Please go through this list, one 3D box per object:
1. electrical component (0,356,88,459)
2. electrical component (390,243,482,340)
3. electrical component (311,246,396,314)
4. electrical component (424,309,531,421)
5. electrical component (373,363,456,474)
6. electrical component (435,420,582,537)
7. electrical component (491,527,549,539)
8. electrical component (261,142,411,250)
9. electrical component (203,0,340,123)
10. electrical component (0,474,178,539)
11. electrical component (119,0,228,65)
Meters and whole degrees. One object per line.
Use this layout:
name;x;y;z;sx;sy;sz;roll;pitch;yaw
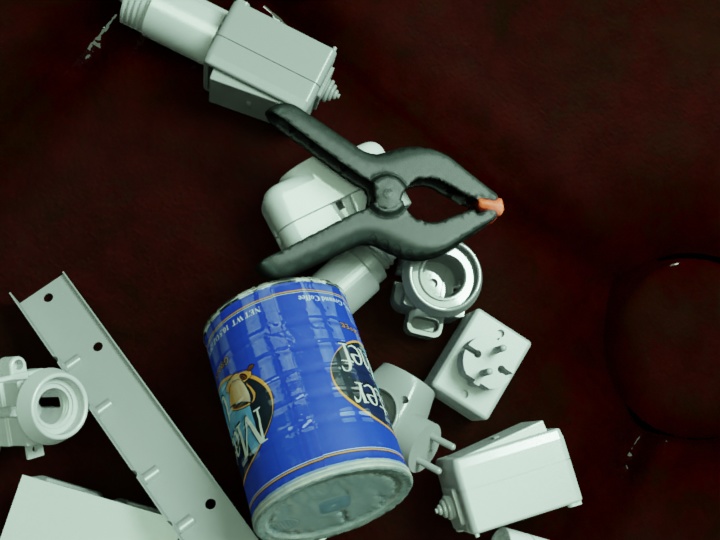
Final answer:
electrical component;-0.207;0.087;0.688;0.048;0.055;0.066;-11;93;-50
electrical component;0.055;0.007;0.771;0.058;0.057;0.078;13;79;-6
electrical component;0.000;0.000;0.773;0.078;0.040;0.040;-42;88;-12
electrical component;0.086;0.066;0.756;0.047;0.076;0.065;33;78;-2
electrical component;0.029;0.115;0.745;0.079;0.044;0.077;24;75;33
electrical component;0.095;0.145;0.751;0.096;0.061;0.061;-15;83;-11
electrical component;0.117;0.211;0.748;0.047;0.055;0.055;14;79;-10
electrical component;-0.020;-0.050;0.772;0.095;0.053;0.059;-27;85;-12
electrical component;-0.062;-0.139;0.776;0.096;0.061;0.061;26;78;-3
electrical component;-0.193;0.237;0.694;0.105;0.060;0.186;18;78;-5
electrical component;-0.140;-0.186;0.782;0.081;0.043;0.043;26;78;-4
